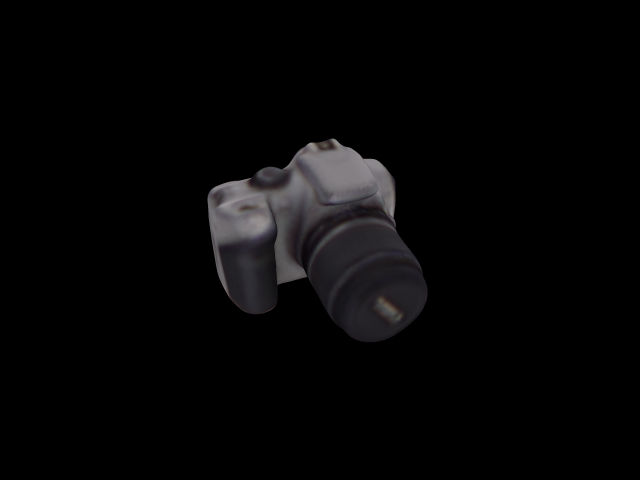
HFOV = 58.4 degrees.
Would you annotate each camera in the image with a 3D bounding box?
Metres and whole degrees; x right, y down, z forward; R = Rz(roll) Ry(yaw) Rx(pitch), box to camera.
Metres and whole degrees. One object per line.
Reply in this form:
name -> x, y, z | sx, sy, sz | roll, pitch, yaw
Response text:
camera -> 0.004, 0.001, 0.400 | 0.143, 0.101, 0.136 | -14, 42, -16
